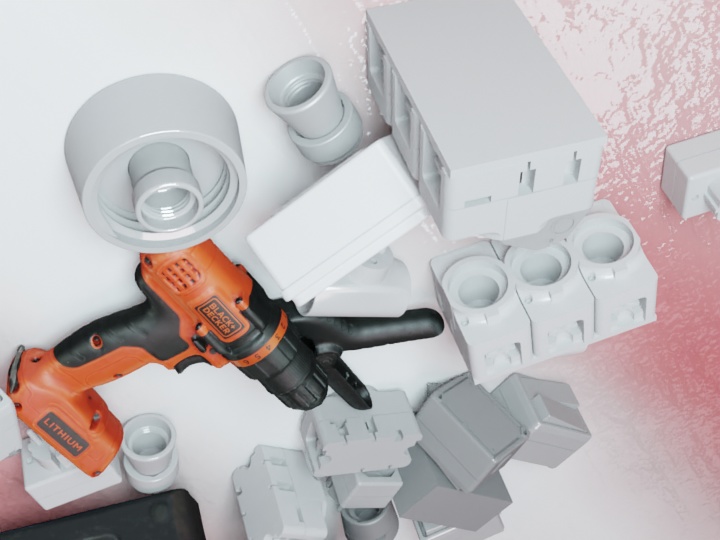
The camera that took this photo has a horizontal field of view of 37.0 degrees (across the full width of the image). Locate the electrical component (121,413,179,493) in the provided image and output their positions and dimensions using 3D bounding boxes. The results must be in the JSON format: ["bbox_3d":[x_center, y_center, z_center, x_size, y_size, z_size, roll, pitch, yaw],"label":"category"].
[{"bbox_3d":[-0.171,0.150,0.875,0.045,0.045,0.055,-10,140,-14],"label":"electrical component"}]

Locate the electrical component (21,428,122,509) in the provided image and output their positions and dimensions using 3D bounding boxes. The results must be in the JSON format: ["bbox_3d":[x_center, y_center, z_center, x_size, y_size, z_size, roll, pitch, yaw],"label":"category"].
[{"bbox_3d":[-0.232,0.139,0.833,0.066,0.047,0.076,-20,141,-2],"label":"electrical component"}]

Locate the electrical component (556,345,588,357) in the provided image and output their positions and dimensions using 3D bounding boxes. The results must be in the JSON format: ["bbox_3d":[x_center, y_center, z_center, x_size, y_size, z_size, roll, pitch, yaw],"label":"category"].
[{"bbox_3d":[0.148,0.055,0.913,0.081,0.043,0.043,-8,139,-16],"label":"electrical component"}]

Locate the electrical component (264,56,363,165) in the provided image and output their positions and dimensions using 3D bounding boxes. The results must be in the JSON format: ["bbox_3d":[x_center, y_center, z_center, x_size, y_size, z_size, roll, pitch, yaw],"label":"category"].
[{"bbox_3d":[-0.027,-0.097,0.660,0.045,0.045,0.055,-28,140,7],"label":"electrical component"}]

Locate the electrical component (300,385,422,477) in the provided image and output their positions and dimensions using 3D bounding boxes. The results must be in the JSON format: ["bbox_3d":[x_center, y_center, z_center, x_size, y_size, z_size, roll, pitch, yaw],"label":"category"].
[{"bbox_3d":[-0.001,0.137,0.928,0.089,0.055,0.050,-2,137,-22],"label":"electrical component"}]

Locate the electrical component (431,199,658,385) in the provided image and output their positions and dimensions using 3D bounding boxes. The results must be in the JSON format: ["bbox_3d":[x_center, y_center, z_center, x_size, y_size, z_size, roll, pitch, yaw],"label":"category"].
[{"bbox_3d":[0.140,0.013,0.825,0.150,0.089,0.061,-19,141,-3],"label":"electrical component"}]

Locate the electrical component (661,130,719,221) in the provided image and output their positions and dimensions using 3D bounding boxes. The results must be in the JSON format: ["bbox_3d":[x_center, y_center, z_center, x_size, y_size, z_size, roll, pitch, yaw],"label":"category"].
[{"bbox_3d":[0.276,-0.062,0.812,0.066,0.076,0.047,-18,141,-5],"label":"electrical component"}]

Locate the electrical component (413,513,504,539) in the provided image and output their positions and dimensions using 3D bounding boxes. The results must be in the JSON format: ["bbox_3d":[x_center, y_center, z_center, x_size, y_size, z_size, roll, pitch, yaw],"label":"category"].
[{"bbox_3d":[0.100,0.239,1.085,0.096,0.061,0.061,-24,141,3],"label":"electrical component"}]

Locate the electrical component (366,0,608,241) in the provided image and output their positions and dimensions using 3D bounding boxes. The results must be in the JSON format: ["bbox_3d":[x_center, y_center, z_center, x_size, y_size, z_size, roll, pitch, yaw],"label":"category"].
[{"bbox_3d":[0.067,-0.092,0.625,0.089,0.150,0.061,-13,139,-10],"label":"electrical component"}]

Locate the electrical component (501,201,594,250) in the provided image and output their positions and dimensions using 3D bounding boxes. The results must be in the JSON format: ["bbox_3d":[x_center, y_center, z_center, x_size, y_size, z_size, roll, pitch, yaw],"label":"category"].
[{"bbox_3d":[0.123,-0.057,0.769,0.080,0.051,0.080,-13,140,-11],"label":"electrical component"}]

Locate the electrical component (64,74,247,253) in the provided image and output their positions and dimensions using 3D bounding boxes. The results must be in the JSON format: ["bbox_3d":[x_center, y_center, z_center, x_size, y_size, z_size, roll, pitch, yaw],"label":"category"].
[{"bbox_3d":[-0.120,-0.057,0.650,0.108,0.060,0.108,-13,140,-11],"label":"electrical component"}]

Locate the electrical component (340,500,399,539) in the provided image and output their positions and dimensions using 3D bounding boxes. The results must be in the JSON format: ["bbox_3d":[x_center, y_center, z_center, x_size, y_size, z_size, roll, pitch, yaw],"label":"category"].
[{"bbox_3d":[0.008,0.238,1.050,0.055,0.055,0.047,-18,137,-5],"label":"electrical component"}]

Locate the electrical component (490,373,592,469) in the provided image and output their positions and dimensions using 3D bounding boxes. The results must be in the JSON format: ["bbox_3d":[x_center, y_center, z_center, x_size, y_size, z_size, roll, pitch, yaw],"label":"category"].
[{"bbox_3d":[0.170,0.140,1.005,0.096,0.061,0.061,19,126,-38],"label":"electrical component"}]

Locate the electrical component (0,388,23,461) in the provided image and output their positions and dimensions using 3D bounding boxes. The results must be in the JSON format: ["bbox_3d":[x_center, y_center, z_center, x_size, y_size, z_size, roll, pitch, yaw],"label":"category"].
[{"bbox_3d":[-0.282,0.090,0.724,0.062,0.096,0.061,-35,150,-33],"label":"electrical component"}]

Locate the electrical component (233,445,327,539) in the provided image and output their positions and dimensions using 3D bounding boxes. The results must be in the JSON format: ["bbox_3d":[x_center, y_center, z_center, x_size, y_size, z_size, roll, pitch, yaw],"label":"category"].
[{"bbox_3d":[-0.068,0.206,0.950,0.056,0.089,0.050,16,127,-37],"label":"electrical component"}]

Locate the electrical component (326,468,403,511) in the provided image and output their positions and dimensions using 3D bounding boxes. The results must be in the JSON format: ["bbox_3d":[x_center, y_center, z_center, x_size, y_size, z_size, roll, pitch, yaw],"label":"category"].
[{"bbox_3d":[-0.007,0.189,0.977,0.047,0.065,0.076,7,133,-30],"label":"electrical component"}]

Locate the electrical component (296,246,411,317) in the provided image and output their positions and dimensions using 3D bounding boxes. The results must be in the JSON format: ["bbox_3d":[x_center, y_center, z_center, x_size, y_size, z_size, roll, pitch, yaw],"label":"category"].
[{"bbox_3d":[0.000,0.000,0.783,0.077,0.044,0.079,2,135,-26],"label":"electrical component"}]

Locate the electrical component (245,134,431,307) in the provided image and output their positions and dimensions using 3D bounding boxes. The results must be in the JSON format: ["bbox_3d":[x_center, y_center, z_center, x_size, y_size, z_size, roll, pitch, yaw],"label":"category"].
[{"bbox_3d":[-0.005,-0.036,0.688,0.109,0.056,0.109,-35,-177,16],"label":"electrical component"}]

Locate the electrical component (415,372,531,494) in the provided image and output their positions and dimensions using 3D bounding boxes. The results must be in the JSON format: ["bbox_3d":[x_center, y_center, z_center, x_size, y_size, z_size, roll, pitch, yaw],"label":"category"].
[{"bbox_3d":[0.089,0.140,0.949,0.062,0.096,0.061,-24,153,-49],"label":"electrical component"}]

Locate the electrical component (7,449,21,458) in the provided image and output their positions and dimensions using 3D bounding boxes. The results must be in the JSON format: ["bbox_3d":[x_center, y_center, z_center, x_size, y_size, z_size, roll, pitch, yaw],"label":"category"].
[{"bbox_3d":[-0.289,0.127,0.798,0.078,0.040,0.040,-17,140,-7],"label":"electrical component"}]
